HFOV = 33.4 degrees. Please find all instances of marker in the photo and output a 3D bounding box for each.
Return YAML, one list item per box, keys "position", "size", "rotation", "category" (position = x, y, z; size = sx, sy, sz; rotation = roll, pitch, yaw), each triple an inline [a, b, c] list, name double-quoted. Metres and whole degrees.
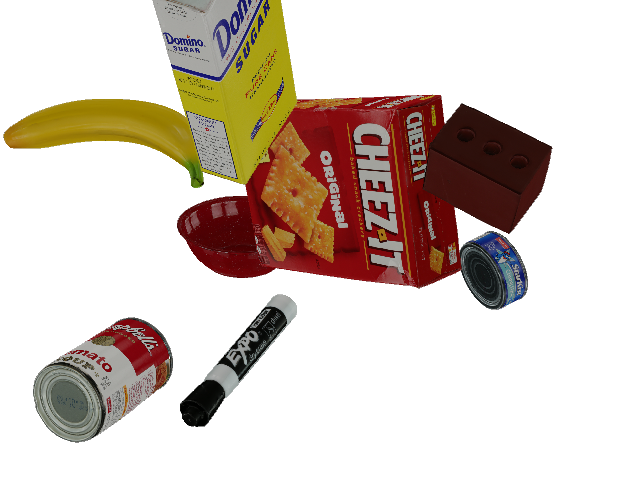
- position: [-0.047, 0.070, 0.630]
  size: [0.020, 0.020, 0.121]
  rotation: [0, 28, 28]
  category: "marker"

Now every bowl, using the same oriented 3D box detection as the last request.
- position: [-0.096, 0.001, 1.318]
  size: [0.162, 0.055, 0.162]
  rotation: [2, 27, -1]
  category: "bowl"

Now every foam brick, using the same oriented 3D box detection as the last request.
- position: [0.122, -0.053, 0.786]
  size: [0.078, 0.053, 0.051]
  rotation: [29, -32, 17]
  category: "foam brick"

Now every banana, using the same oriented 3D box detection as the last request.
- position: [-0.180, -0.095, 0.930]
  size: [0.198, 0.037, 0.069]
  rotation: [11, 48, 19]
  category: "banana"

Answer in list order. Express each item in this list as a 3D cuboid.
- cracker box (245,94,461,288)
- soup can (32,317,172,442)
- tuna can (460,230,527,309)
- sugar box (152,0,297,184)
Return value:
- position: [0.020, -0.049, 1.003]
  size: [0.214, 0.164, 0.071]
  rotation: [6, 21, 45]
  category: "cracker box"
- position: [-0.174, 0.111, 0.860]
  size: [0.069, 0.068, 0.102]
  rotation: [0, 16, 25]
  category: "soup can"
- position: [0.195, 0.035, 1.214]
  size: [0.033, 0.086, 0.086]
  rotation: [-24, 9, -21]
  category: "tuna can"
- position: [-0.061, -0.130, 0.742]
  size: [0.048, 0.093, 0.176]
  rotation: [19, -30, 16]
  category: "sugar box"
